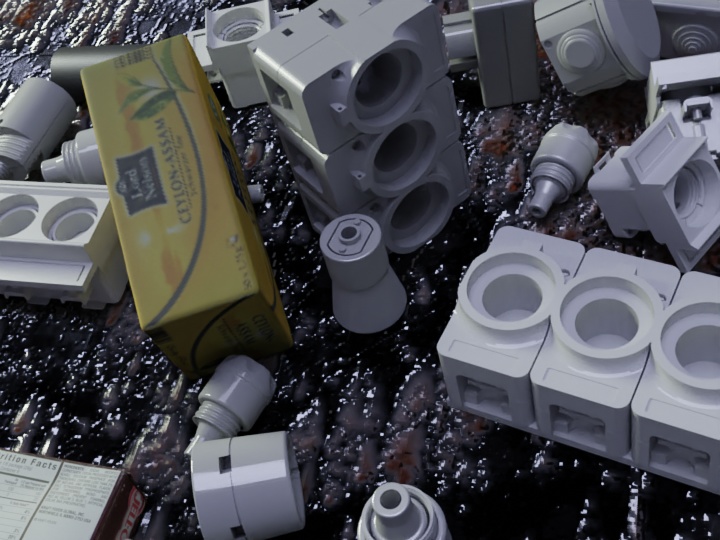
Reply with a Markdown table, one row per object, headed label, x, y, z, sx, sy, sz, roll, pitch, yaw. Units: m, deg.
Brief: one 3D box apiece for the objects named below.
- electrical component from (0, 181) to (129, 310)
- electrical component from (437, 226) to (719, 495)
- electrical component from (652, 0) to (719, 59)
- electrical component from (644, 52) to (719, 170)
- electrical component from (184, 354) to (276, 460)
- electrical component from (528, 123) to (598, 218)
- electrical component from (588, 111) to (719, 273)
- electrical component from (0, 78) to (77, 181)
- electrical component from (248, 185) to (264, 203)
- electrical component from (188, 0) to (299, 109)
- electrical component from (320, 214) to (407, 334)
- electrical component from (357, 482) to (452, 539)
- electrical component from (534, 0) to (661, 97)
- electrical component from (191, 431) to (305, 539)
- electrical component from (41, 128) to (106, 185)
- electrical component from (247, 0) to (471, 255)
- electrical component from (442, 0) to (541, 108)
| label | x | y | z | sx | sy | sz | roll | pitch | yaw |
| --- | --- | --- | --- | --- | --- | --- | --- | --- | --- |
| electrical component | -0.207 | -0.015 | 0.675 | 0.121 | 0.063 | 0.078 | 4 | 52 | 17 |
| electrical component | 0.126 | 0.040 | 0.547 | 0.150 | 0.061 | 0.089 | 16 | 57 | 25 |
| electrical component | 0.214 | -0.186 | 0.720 | 0.100 | 0.048 | 0.099 | 13 | 55 | 23 |
| electrical component | 0.233 | -0.092 | 0.624 | 0.121 | 0.078 | 0.063 | -7 | 78 | 8 |
| electrical component | -0.074 | 0.078 | 0.585 | 0.035 | 0.035 | 0.061 | 19 | 61 | 27 |
| electrical component | 0.118 | -0.057 | 0.648 | 0.035 | 0.035 | 0.061 | 17 | 60 | 26 |
| electrical component | 0.166 | -0.043 | 0.599 | 0.042 | 0.081 | 0.064 | -44 | 25 | -22 |
| electrical component | -0.238 | -0.093 | 0.760 | 0.043 | 0.043 | 0.081 | 8 | 54 | 20 |
| electrical component | -0.093 | -0.046 | 0.692 | 0.061 | 0.035 | 0.035 | -5 | 50 | 7 |
| electrical component | -0.078 | -0.150 | 0.754 | 0.081 | 0.063 | 0.042 | -11 | 51 | 5 |
| electrical component | 0.000 | 0.000 | 0.609 | 0.044 | 0.065 | 0.044 | -7 | 50 | 8 |
| electrical component | 0.020 | 0.122 | 0.506 | 0.043 | 0.062 | 0.043 | -7 | 50 | 8 |
| electrical component | 0.148 | -0.150 | 0.661 | 0.051 | 0.080 | 0.080 | -17 | 43 | 36 |
| electrical component | -0.055 | 0.110 | 0.541 | 0.047 | 0.055 | 0.055 | -11 | 49 | 0 |
| electrical component | -0.184 | -0.073 | 0.730 | 0.062 | 0.043 | 0.043 | -15 | 49 | 3 |
| electrical component | 0.007 | -0.080 | 0.618 | 0.089 | 0.150 | 0.062 | -36 | 51 | -15 |
| electrical component | 0.075 | -0.151 | 0.703 | 0.076 | 0.083 | 0.047 | -9 | 50 | 7 |
